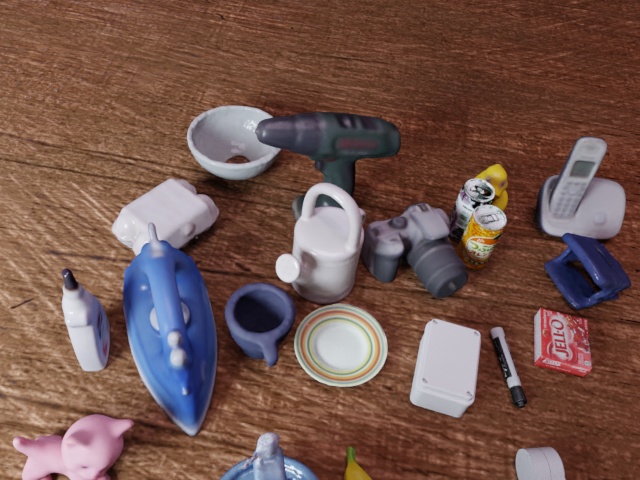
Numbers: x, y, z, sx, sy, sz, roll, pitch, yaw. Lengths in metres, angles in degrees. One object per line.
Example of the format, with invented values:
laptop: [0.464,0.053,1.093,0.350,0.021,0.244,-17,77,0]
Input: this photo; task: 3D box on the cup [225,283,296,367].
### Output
cup: [-0.076,0.129,0.764,0.092,0.095,0.117,-10,52,-15]

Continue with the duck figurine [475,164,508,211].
duck figurine: [0.301,-0.096,1.008,0.077,0.086,0.104,15,50,5]

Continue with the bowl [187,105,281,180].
bowl: [-0.147,-0.159,1.010,0.167,0.075,0.167,4,50,-4]

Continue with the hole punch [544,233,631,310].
hole punch: [0.430,0.040,0.908,0.101,0.091,0.108,-12,53,-17]

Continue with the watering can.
watering can: [0.009,0.004,0.815,0.101,0.194,0.173,17,50,7]

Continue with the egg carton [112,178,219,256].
egg carton: [-0.237,-0.029,0.893,0.107,0.069,0.150,34,54,20]

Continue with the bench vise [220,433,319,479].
bench vise: [-0.035,0.289,0.554,0.122,0.220,0.207,-19,55,-21]

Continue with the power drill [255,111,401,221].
power drill: [0.009,-0.114,0.905,0.230,0.208,0.075,-11,52,-16]

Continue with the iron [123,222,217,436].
iron: [-0.191,0.106,0.738,0.119,0.141,0.257,-12,53,-17]

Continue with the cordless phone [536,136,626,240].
cordless phone: [0.454,-0.088,0.956,0.147,0.185,0.094,3,50,-5]

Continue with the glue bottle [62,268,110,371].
glue bottle: [-0.296,0.092,0.715,0.037,0.173,0.078,-7,51,-12]

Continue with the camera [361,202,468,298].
camera: [0.156,0.019,0.883,0.143,0.101,0.136,-16,54,-20]

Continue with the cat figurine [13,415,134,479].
cat figurine: [-0.273,0.232,0.637,0.128,0.118,0.067,3,50,-4]
